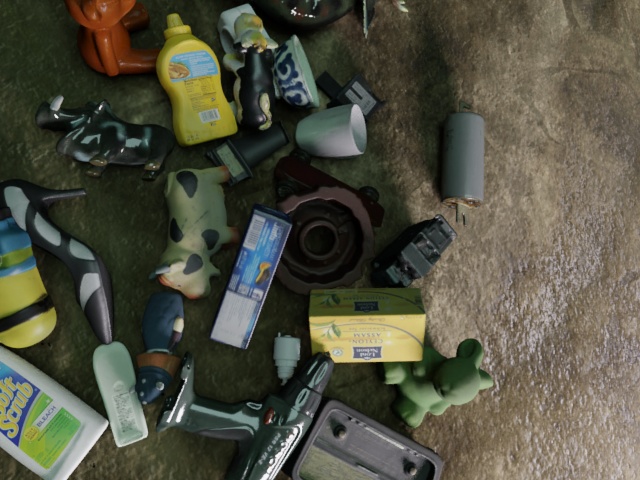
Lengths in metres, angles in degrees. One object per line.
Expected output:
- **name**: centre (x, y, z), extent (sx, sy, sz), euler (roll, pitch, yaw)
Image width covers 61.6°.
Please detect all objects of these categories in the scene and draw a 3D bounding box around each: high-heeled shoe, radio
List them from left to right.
- **high-heeled shoe**: centre (-0.369, 0.033, 0.722), extent (0.145, 0.086, 0.248), euler (-13, 84, -13)
- **radio**: centre (0.068, 0.340, 0.817), extent (0.229, 0.073, 0.131), euler (32, 70, -13)

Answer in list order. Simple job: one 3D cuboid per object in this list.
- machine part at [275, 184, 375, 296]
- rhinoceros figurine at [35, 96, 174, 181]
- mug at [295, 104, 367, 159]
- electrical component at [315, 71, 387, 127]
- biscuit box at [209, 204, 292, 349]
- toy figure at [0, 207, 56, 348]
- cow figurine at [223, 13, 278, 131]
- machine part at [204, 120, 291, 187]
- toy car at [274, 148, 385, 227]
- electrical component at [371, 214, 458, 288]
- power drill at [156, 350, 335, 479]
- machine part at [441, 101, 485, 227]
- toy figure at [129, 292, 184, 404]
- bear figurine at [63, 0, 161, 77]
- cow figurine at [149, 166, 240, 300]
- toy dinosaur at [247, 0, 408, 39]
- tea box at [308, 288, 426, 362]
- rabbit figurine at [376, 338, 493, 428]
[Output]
- **machine part**: centre (-0.002, -0.003, 0.839), extent (0.179, 0.056, 0.179), euler (-2, 103, -7)
- **rhinoceros figurine**: centre (-0.310, -0.151, 0.781), extent (0.190, 0.073, 0.112), euler (10, 77, -19)
- **mug**: centre (0.020, -0.174, 0.902), extent (0.107, 0.109, 0.081), euler (-2, 68, 21)
- **electrical component**: centre (0.050, -0.255, 0.951), extent (0.119, 0.048, 0.075), euler (46, 67, -11)
- **biscuit box**: centre (-0.100, 0.051, 0.777), extent (0.059, 0.063, 0.202), euler (20, 99, -8)
- **toy figure**: centre (-0.390, 0.048, 0.668), extent (0.082, 0.089, 0.180), euler (-30, 117, -65)
- **cow figurine**: centre (-0.104, -0.259, 0.833), extent (0.068, 0.098, 0.167), euler (-11, 120, -26)
- **machine part**: centre (-0.111, -0.147, 0.876), extent (0.139, 0.039, 0.084), euler (-37, 85, -21)
- **toy car**: centre (0.015, -0.076, 0.899), extent (0.202, 0.053, 0.089), euler (26, 51, -14)
- **electrical component**: centre (0.149, 0.026, 0.893), extent (0.134, 0.115, 0.058), euler (-43, 93, -25)
- **power drill**: centre (-0.111, 0.230, 0.763), extent (0.207, 0.086, 0.232), euler (27, 84, -17)
- **machine part**: centre (0.264, -0.145, 0.993), extent (0.079, 0.079, 0.243), euler (10, 76, -19)
- **toy figure**: centre (-0.222, 0.150, 0.749), extent (0.058, 0.064, 0.154), euler (17, 63, -34)
- **bear figurine**: centre (-0.291, -0.319, 0.759), extent (0.132, 0.196, 0.120), euler (-20, 83, -24)
- **cow figurine**: centre (-0.189, -0.010, 0.791), extent (0.127, 0.085, 0.195), euler (-5, 83, -28)
- **toy dinosaur**: centre (-0.025, -0.432, 0.931), extent (0.405, 0.131, 0.192), euler (-19, 85, -17)
- **tea box**: centre (0.070, 0.128, 0.813), extent (0.170, 0.068, 0.098), euler (-3, 122, 3)
- **rabbit figurine**: centre (0.196, 0.222, 0.838), extent (0.159, 0.170, 0.121), euler (-13, 84, -22)
